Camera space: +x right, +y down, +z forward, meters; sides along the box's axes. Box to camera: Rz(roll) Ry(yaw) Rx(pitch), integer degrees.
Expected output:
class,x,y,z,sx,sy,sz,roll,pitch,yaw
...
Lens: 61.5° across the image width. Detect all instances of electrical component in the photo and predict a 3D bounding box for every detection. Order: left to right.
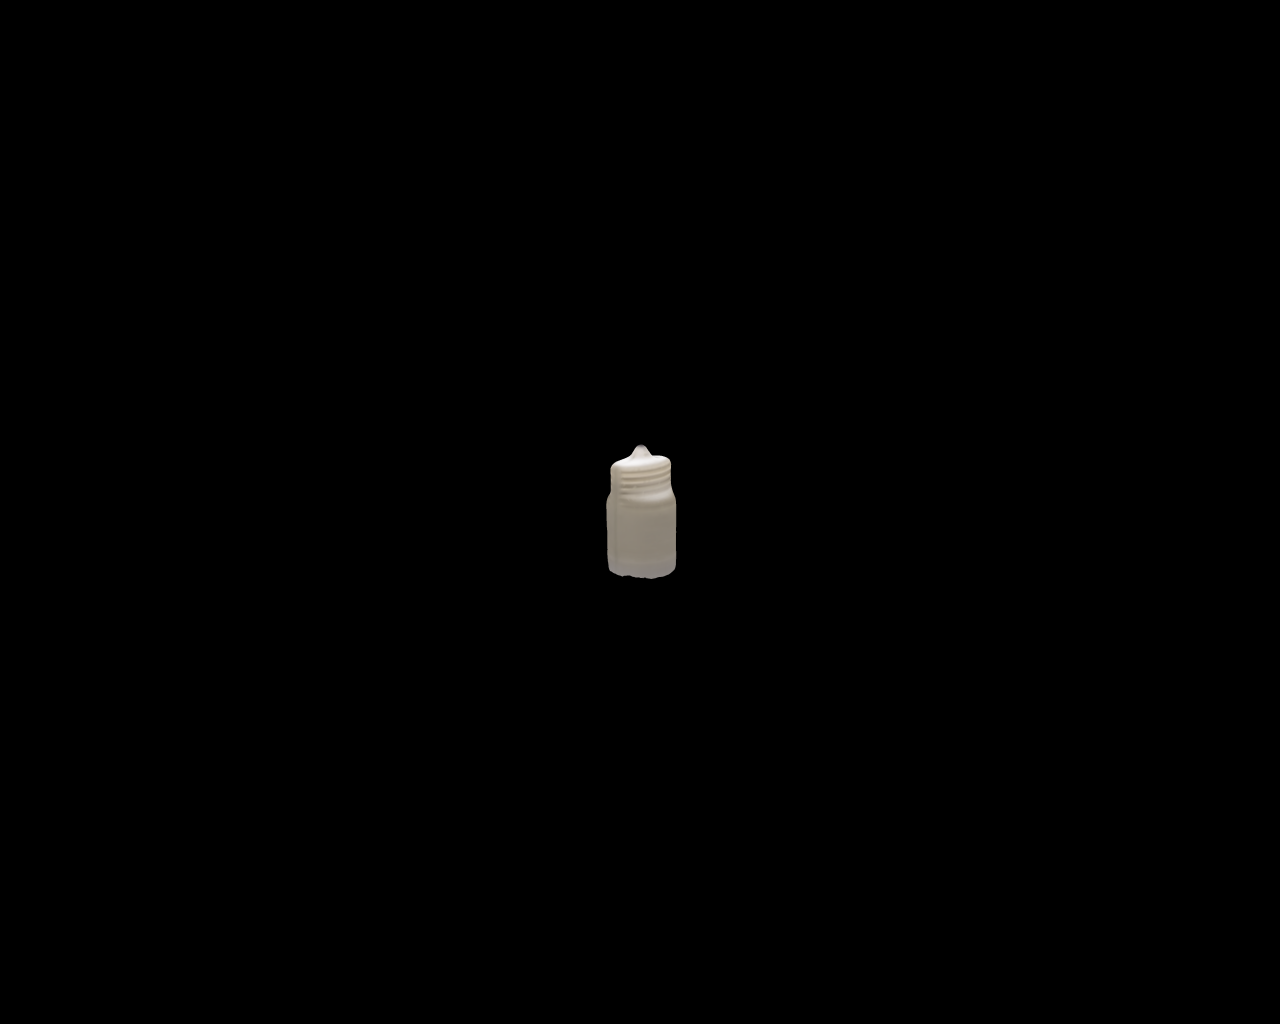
class,x,y,z,sx,sy,sz,roll,pitch,yaw
electrical component,0.001,-0.003,0.650,0.043,0.080,0.043,0,15,0
